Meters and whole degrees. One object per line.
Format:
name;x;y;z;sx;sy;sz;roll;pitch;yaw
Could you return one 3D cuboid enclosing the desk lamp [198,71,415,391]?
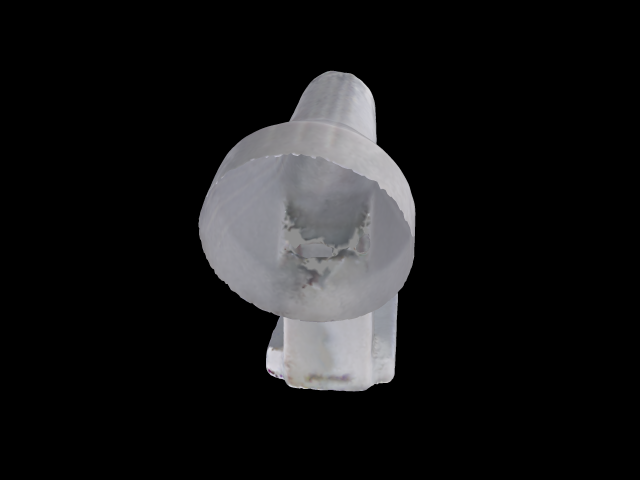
desk lamp;0.004;0.001;0.400;0.118;0.214;0.203;3;26;7
